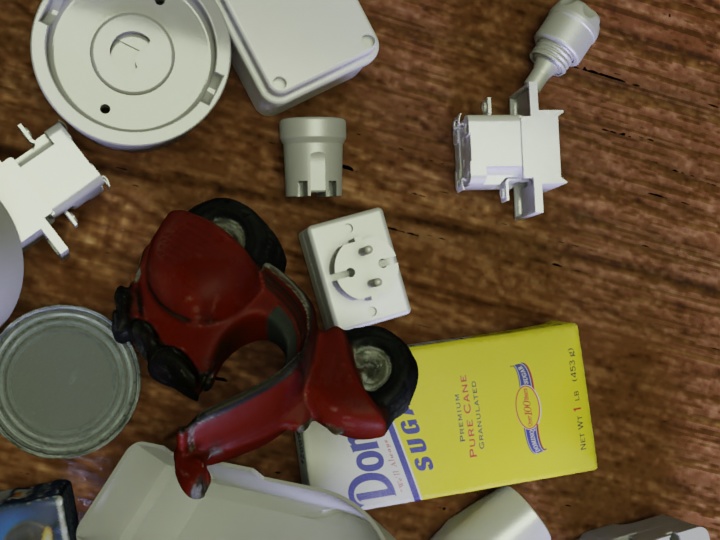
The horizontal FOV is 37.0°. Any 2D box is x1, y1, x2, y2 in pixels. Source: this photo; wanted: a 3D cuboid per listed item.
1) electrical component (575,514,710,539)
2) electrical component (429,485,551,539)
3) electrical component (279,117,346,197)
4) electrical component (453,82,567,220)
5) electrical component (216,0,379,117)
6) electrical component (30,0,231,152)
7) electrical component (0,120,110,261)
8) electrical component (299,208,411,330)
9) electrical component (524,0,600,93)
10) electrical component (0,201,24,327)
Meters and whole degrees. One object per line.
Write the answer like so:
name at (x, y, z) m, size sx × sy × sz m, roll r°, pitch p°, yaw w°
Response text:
electrical component at (0.165, 0.188, 0.662) m, size 0.089 × 0.056 × 0.050 m, roll -13°, pitch 89°, yaw -12°
electrical component at (0.083, 0.185, 0.651) m, size 0.077 × 0.044 × 0.079 m, roll -37°, pitch 94°, yaw -12°
electrical component at (-0.028, -0.067, 0.648) m, size 0.040 × 0.040 × 0.046 m, roll -1°, pitch 93°, yaw -12°
electrical component at (0.091, -0.073, 0.672) m, size 0.064 × 0.042 × 0.081 m, roll -2°, pitch 86°, yaw -9°
electrical component at (-0.048, -0.158, 0.640) m, size 0.078 × 0.057 × 0.113 m, roll -28°, pitch 92°, yaw -12°
electrical component at (-0.131, -0.119, 0.618) m, size 0.108 × 0.060 × 0.108 m, roll 1°, pitch 86°, yaw -11°
electrical component at (-0.182, -0.048, 0.613) m, size 0.064 × 0.042 × 0.081 m, roll -38°, pitch 95°, yaw -13°
electrical component at (0.000, 0.000, 0.629) m, size 0.047 × 0.077 × 0.065 m, roll -16°, pitch 90°, yaw -12°
electrical component at (0.126, -0.141, 0.687) m, size 0.035 × 0.035 × 0.061 m, roll 35°, pitch 83°, yaw -8°
electrical component at (-0.241, -0.001, 0.566) m, size 0.108 × 0.060 × 0.108 m, roll 2°, pitch 103°, yaw 10°
